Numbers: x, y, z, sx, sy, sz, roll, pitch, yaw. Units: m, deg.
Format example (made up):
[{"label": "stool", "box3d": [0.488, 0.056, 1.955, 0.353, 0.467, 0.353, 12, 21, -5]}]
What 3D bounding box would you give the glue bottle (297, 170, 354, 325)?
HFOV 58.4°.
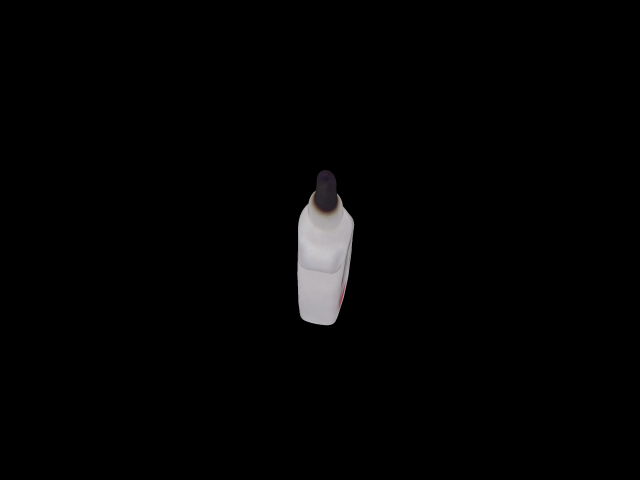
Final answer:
[{"label": "glue bottle", "box3d": [0.004, 0.001, 0.400, 0.037, 0.173, 0.078, 8, 66, 4]}]
